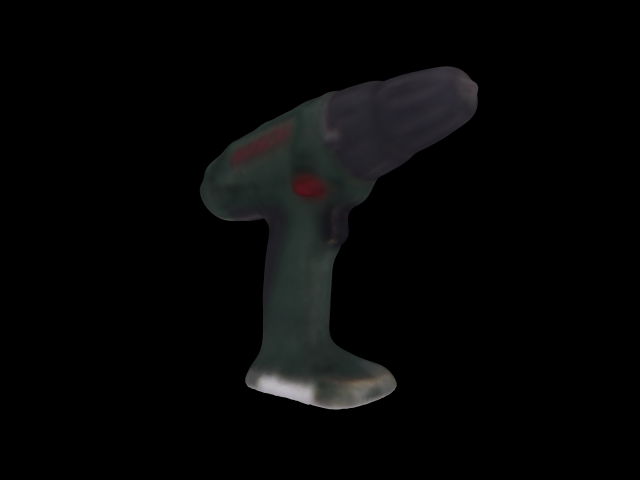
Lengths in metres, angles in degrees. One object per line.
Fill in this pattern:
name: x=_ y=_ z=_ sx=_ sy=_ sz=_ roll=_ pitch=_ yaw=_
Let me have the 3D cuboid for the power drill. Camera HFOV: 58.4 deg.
power drill: x=0.004 y=0.001 z=0.400 sx=0.228 sy=0.208 sz=0.076 roll=2 pitch=3 yaw=41
